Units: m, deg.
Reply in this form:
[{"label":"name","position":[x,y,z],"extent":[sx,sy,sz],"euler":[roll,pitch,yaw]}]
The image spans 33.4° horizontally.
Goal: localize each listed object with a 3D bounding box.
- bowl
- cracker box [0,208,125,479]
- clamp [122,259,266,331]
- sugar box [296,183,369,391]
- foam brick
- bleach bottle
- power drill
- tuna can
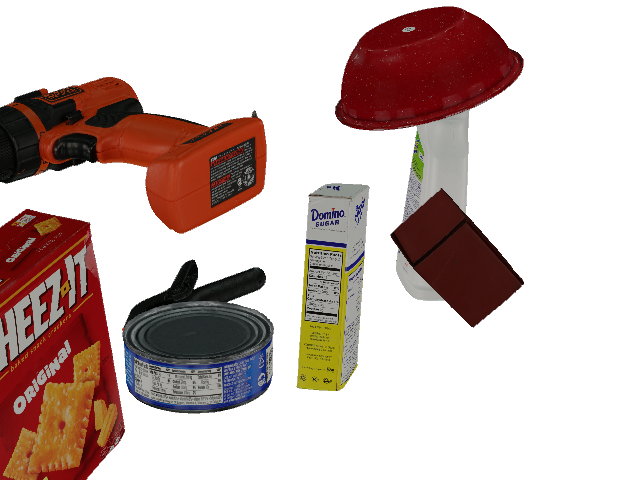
[{"label":"bowl","position":[0.082,-0.150,0.880],"extent":[0.162,0.055,0.162],"euler":[-16,25,8]},{"label":"cracker box","position":[-0.229,0.109,0.819],"extent":[0.072,0.214,0.164],"euler":[10,32,21]},{"label":"clamp","position":[-0.141,0.067,1.161],"extent":[0.120,0.039,0.171],"euler":[-6,25,33]},{"label":"sugar box","position":[0.012,0.040,0.967],"extent":[0.048,0.176,0.093],"euler":[3,10,12]},{"label":"foam brick","position":[0.098,0.013,0.766],"extent":[0.078,0.051,0.053],"euler":[44,9,-31]},{"label":"bleach bottle","position":[0.132,-0.065,1.190],"extent":[0.068,0.251,0.102],"euler":[-1,24,-11]},{"label":"power drill","position":[-0.145,-0.059,0.719],"extent":[0.188,0.057,0.184],"euler":[18,32,30]},{"label":"tuna can","position":[-0.069,0.066,0.612],"extent":[0.086,0.034,0.086],"euler":[0,18,0]}]
